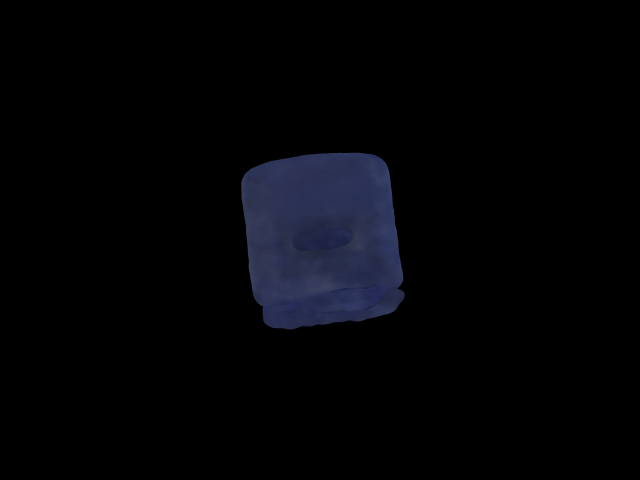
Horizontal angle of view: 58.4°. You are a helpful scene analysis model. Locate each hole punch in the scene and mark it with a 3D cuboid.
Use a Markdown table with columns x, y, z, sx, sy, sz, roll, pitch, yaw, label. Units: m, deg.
| x | y | z | sx | sy | sz | roll | pitch | yaw | label |
| --- | --- | --- | --- | --- | --- | --- | --- | --- | --- |
| 0.004 | 0.001 | 0.400 | 0.108 | 0.091 | 0.101 | -7 | 58 | -4 | hole punch |
